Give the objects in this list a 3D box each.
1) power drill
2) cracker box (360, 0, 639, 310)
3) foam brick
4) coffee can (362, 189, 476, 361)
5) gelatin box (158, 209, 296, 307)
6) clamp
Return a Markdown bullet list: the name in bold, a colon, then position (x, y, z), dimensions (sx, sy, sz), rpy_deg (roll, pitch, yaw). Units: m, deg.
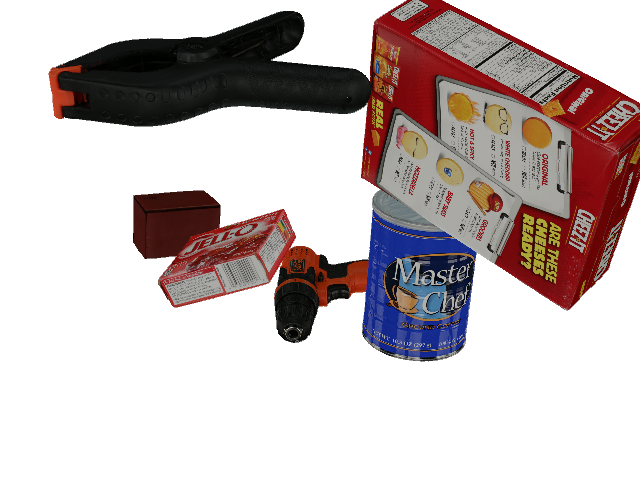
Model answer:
- **power drill**: position (0.040, 0.059, 1.240), dimensions (0.187, 0.057, 0.184), rpy_deg (-1, 28, 2)
- **cracker box**: position (0.135, -0.071, 0.819), dimensions (0.214, 0.164, 0.072), rpy_deg (34, 54, 26)
- **foam brick**: position (-0.146, -0.017, 1.076), dimensions (0.078, 0.051, 0.053), rpy_deg (-6, 22, -22)
- **coffee can**: position (0.095, 0.029, 1.014), dimensions (0.103, 0.140, 0.103), rpy_deg (3, 24, -1)
- **gelatin box**: position (-0.071, 0.013, 0.819), dimensions (0.089, 0.030, 0.073), rpy_deg (-15, 22, 24)
- **clamp**: position (-0.066, -0.099, 0.609), dimensions (0.171, 0.039, 0.120), rpy_deg (-4, 26, -12)
